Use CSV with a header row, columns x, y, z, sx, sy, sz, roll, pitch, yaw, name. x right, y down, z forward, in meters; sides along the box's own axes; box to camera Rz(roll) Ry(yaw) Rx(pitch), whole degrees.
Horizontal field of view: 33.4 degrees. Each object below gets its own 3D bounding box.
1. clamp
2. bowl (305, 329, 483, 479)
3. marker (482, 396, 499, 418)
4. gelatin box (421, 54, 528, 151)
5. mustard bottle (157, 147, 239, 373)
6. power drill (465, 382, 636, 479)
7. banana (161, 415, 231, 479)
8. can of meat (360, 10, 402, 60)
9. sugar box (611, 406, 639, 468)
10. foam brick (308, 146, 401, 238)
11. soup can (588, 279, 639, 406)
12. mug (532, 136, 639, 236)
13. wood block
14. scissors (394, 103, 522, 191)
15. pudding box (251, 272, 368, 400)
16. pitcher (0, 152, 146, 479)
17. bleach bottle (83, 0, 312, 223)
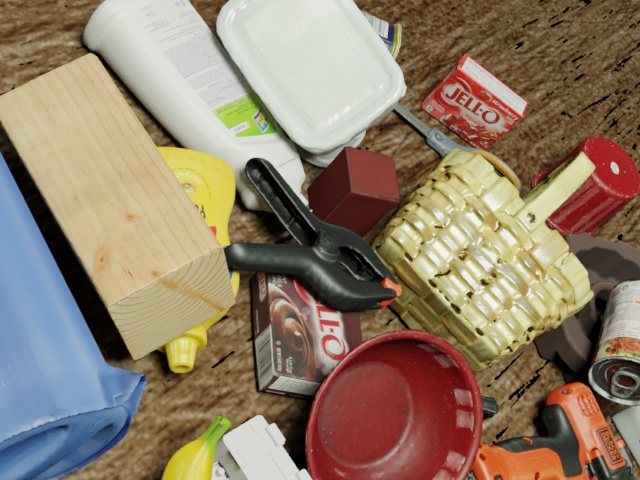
x,y,z,sx,sy,sz,roll,pitch,yaw,name
-0.006,0.001,0.906,0.171,0.039,0.120,27,50,-27,clamp
0.050,0.147,0.854,0.161,0.055,0.162,-4,98,-27,bowl
0.108,0.139,0.951,0.121,0.020,0.020,16,53,-23,marker
0.164,-0.144,1.140,0.089,0.073,0.030,36,48,-7,gelatin box
-0.114,0.017,0.863,0.096,0.058,0.191,8,57,-21,mustard bottle
0.205,0.227,0.930,0.187,0.057,0.184,-8,67,-38,power drill
-0.072,0.227,0.744,0.037,0.070,0.198,-5,76,-63,banana
0.020,-0.185,1.057,0.083,0.102,0.057,21,49,-17,can of meat
0.382,0.186,1.076,0.175,0.048,0.093,-14,68,-39,sugar box
0.030,-0.042,0.983,0.052,0.078,0.051,11,57,-27,foam brick
0.293,0.094,0.995,0.068,0.069,0.102,34,50,-9,soup can
0.282,-0.057,1.152,0.117,0.082,0.093,-8,65,-36,mug
-0.155,-0.028,0.801,0.090,0.091,0.206,-29,63,-13,wood block
0.125,-0.088,1.117,0.201,0.016,0.096,28,49,-14,scissors
-0.010,0.078,0.902,0.089,0.039,0.113,13,55,-26,pudding box
-0.241,0.051,0.723,0.148,0.145,0.243,-4,58,-48,pitcher
-0.099,-0.113,0.960,0.102,0.068,0.251,-33,83,-42,bleach bottle
